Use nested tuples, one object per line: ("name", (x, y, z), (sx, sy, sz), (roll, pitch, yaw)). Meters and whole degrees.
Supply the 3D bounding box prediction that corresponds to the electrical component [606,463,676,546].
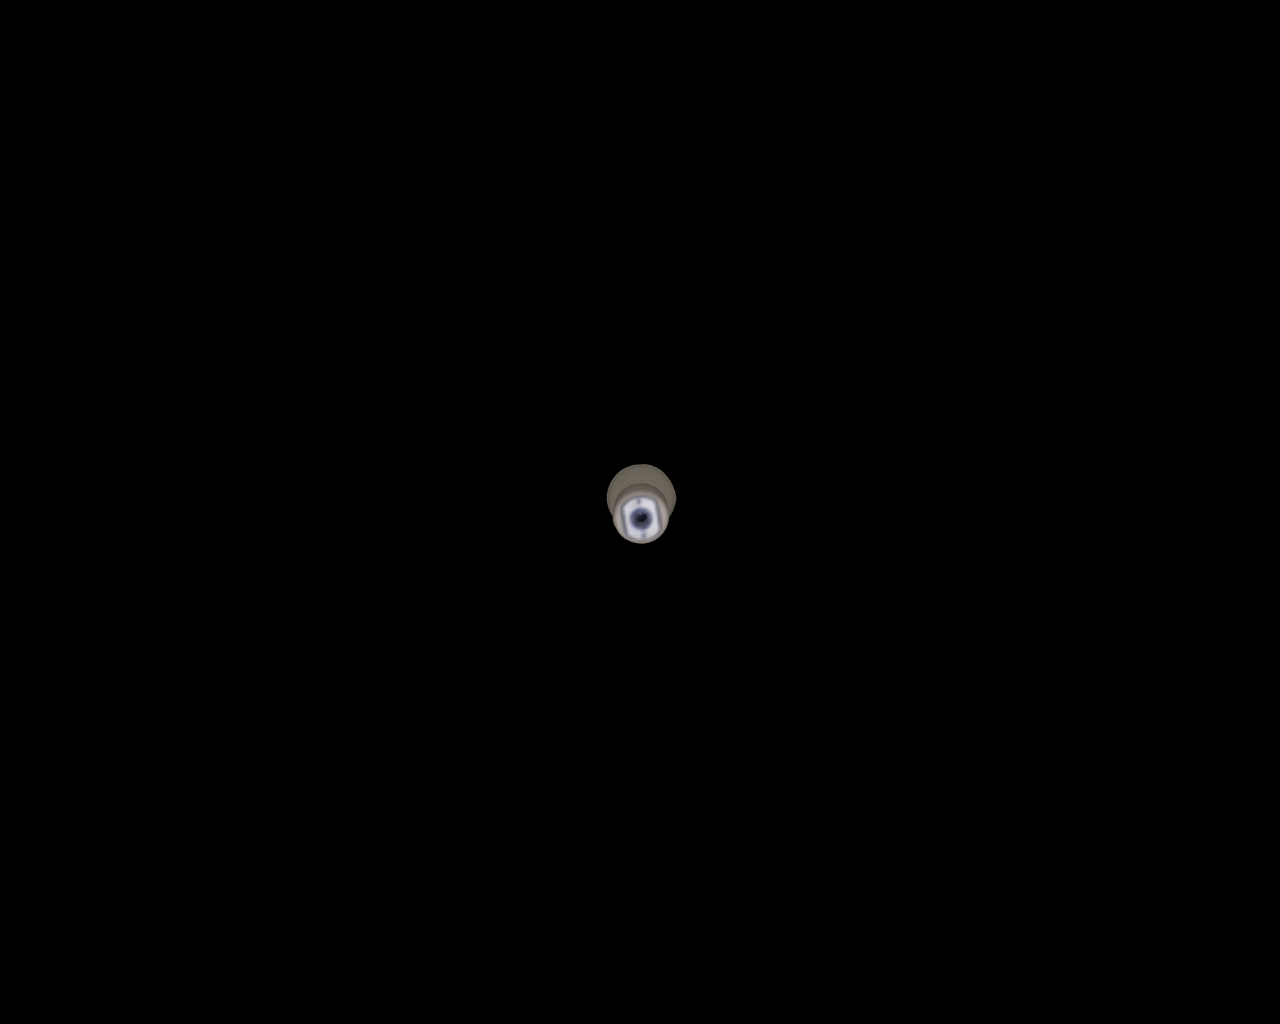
("electrical component", (0.001, -0.003, 0.650), (0.044, 0.044, 0.065), (0, 12, 0))
